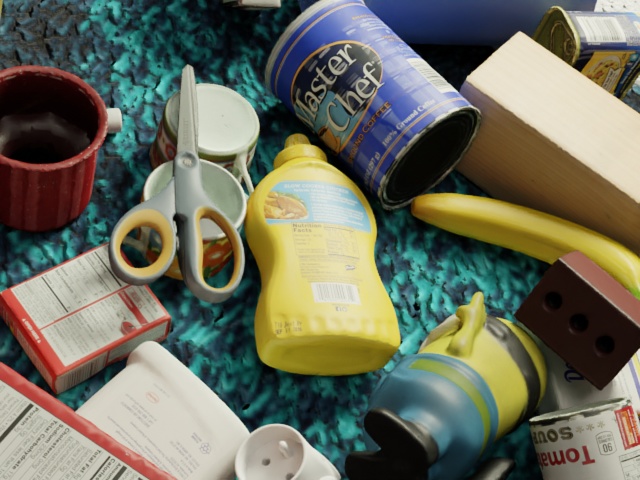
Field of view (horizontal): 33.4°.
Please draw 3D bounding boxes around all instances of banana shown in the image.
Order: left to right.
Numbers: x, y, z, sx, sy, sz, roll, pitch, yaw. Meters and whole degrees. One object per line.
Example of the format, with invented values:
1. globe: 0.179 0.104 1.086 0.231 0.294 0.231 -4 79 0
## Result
1. banana: 0.167 0.000 0.806 0.198 0.037 0.069 23 16 24

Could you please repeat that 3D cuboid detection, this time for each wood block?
1. wood block: 0.205 -0.060 0.848 0.206 0.091 0.090 38 53 13

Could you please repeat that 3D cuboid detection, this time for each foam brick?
1. foam brick: 0.180 0.052 0.717 0.078 0.053 0.051 42 24 19

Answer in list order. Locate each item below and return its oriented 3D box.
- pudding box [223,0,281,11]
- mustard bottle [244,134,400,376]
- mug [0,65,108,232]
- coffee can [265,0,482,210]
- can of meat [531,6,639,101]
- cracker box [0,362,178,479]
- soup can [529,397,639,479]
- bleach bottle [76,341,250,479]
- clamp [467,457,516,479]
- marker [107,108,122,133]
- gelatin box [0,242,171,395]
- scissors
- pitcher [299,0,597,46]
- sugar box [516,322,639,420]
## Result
1. pudding box: -0.054 -0.248 0.880 0.039 0.113 0.090 3 10 -13
2. mustard bottle: -0.005 0.001 0.762 0.096 0.058 0.191 4 54 -18
3. mug: -0.207 -0.057 0.732 0.117 0.082 0.093 -11 59 -24
4. coffee can: 0.040 -0.107 0.825 0.102 0.103 0.140 -29 65 -31
5. can of meat: 0.224 -0.150 0.914 0.083 0.102 0.057 -4 56 -22
6. cracker box: -0.123 0.132 0.486 0.214 0.164 0.072 30 58 12
7. soup can: 0.177 0.156 0.672 0.068 0.069 0.102 -10 81 -23
8. bleach bottle: -0.156 0.169 0.594 0.103 0.068 0.250 40 56 16
9. clamp: 0.069 0.191 0.657 0.171 0.039 0.120 0 41 -13
10. marker: -0.208 -0.085 0.792 0.121 0.020 0.020 -7 57 -20
11. gelatin box: -0.154 0.050 0.703 0.089 0.030 0.073 -27 65 -31
12. scissors: -0.107 -0.042 0.723 0.096 0.016 0.202 -8 57 -22
13. pitcher: 0.108 -0.241 0.926 0.242 0.145 0.149 -4 55 -15
14. sugar box: 0.236 0.093 0.774 0.176 0.048 0.093 0 54 -11
